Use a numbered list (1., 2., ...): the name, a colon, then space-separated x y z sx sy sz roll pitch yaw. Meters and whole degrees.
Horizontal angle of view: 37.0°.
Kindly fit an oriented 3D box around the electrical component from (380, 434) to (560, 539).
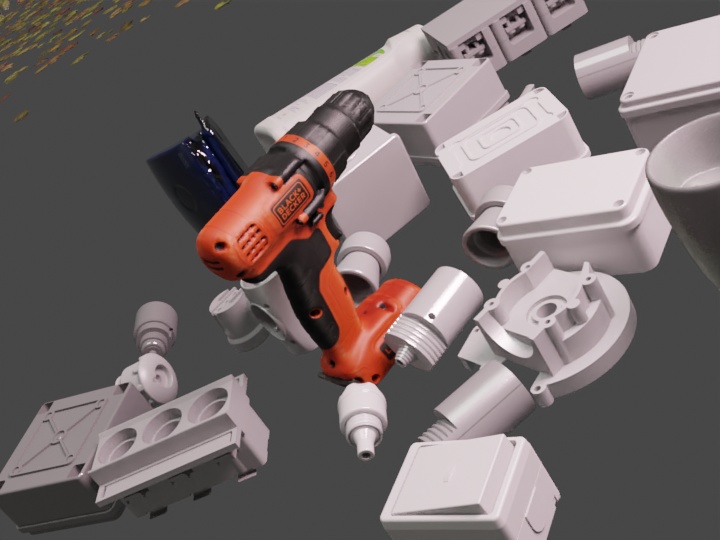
1. electrical component: 0.058 0.137 0.630 0.096 0.061 0.061 -10 36 35

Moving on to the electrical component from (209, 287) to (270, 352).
1. electrical component: -0.106 0.043 0.951 0.040 0.046 0.040 -25 30 15

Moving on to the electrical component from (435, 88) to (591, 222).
1. electrical component: 0.130 -0.095 0.916 0.113 0.057 0.078 -30 29 6

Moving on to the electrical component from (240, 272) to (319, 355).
1. electrical component: -0.071 0.026 0.910 0.044 0.077 0.079 -44 30 -19

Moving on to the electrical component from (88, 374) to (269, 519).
1. electrical component: -0.135 0.137 0.817 0.121 0.063 0.078 -25 30 14

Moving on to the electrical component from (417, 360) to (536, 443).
1. electrical component: 0.069 0.100 0.693 0.081 0.043 0.043 -39 29 -12

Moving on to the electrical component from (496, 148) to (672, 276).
1. electrical component: 0.166 -0.040 0.796 0.113 0.057 0.078 -7 38 39

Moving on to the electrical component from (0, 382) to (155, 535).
1. electrical component: -0.234 0.156 0.894 0.109 0.056 0.108 -16 33 28

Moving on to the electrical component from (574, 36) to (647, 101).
1. electrical component: 0.238 -0.185 0.962 0.081 0.043 0.043 -17 33 27

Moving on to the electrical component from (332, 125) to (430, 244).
1. electrical component: 0.003 -0.072 0.966 0.100 0.099 0.048 -39 42 -11

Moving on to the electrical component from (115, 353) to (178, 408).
1. electrical component: -0.196 0.105 0.949 0.062 0.048 0.048 -27 29 24

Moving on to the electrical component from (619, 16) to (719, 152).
1. electrical component: 0.276 -0.151 0.857 0.109 0.056 0.108 -8 37 38

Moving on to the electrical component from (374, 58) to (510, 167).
1. electrical component: 0.073 -0.157 1.069 0.108 0.056 0.109 -46 31 -23

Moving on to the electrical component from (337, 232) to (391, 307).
1. electrical component: 0.000 0.000 0.913 0.045 0.045 0.055 -15 33 29

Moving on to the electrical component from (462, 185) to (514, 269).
1. electrical component: 0.111 -0.035 0.856 0.045 0.045 0.055 -9 37 36

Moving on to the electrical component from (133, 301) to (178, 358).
1. electrical component: -0.194 0.062 1.014 0.040 0.040 0.078 -28 29 9

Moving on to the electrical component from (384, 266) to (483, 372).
1. electrical component: 0.052 0.040 0.801 0.043 0.043 0.081 5 46 48

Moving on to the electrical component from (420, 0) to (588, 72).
1. electrical component: 0.154 -0.262 1.144 0.150 0.061 0.089 -33 29 0

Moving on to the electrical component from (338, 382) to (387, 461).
1. electrical component: 0.003 0.109 0.755 0.035 0.035 0.061 -25 33 13
